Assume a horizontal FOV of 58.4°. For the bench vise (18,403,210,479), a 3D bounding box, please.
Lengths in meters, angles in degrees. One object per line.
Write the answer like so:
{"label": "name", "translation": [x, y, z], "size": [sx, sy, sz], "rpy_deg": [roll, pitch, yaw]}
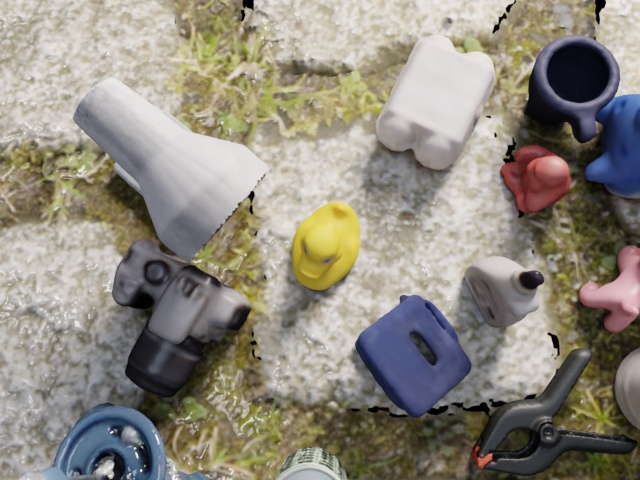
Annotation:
{"label": "bench vise", "translation": [-0.171, 0.234, 0.532], "size": [0.207, 0.220, 0.121], "rpy_deg": [22, 82, 5]}

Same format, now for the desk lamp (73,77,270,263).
{"label": "desk lamp", "translation": [-0.148, -0.069, 0.585], "size": [0.203, 0.213, 0.118], "rpy_deg": [39, 84, 7]}

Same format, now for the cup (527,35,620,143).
{"label": "cup", "translation": [0.278, -0.157, 0.649], "size": [0.091, 0.095, 0.118], "rpy_deg": [-9, 80, 0]}

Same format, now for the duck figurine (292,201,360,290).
{"label": "duck figurine", "translation": [0.006, 0.002, 0.634], "size": [0.077, 0.086, 0.105], "rpy_deg": [25, 82, 6]}

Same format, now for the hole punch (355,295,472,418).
{"label": "hole punch", "translation": [0.099, 0.118, 0.609], "size": [0.101, 0.091, 0.108], "rpy_deg": [-37, 81, -4]}

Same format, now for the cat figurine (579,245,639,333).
{"label": "cat figurine", "translation": [0.353, 0.036, 0.603], "size": [0.067, 0.118, 0.128], "rpy_deg": [43, 84, 8]}

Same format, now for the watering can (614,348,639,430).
{"label": "watering can", "translation": [0.373, 0.143, 0.546], "size": [0.101, 0.194, 0.173], "rpy_deg": [-13, 80, 0]}

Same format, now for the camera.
{"label": "camera", "translation": [-0.167, 0.088, 0.616], "size": [0.143, 0.101, 0.137], "rpy_deg": [28, 82, 6]}

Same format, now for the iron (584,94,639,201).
{"label": "iron", "translation": [0.430, -0.110, 0.614], "size": [0.258, 0.141, 0.119], "rpy_deg": [4, 81, 2]}

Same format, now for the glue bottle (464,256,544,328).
{"label": "glue bottle", "translation": [0.191, 0.048, 0.577], "size": [0.037, 0.173, 0.078], "rpy_deg": [-23, 80, -2]}

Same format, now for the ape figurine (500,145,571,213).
{"label": "ape figurine", "translation": [0.246, -0.070, 0.637], "size": [0.076, 0.092, 0.078], "rpy_deg": [16, 81, 4]}

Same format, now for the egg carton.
{"label": "egg carton", "translation": [0.135, -0.160, 0.666], "size": [0.107, 0.069, 0.150], "rpy_deg": [25, 82, 6]}
